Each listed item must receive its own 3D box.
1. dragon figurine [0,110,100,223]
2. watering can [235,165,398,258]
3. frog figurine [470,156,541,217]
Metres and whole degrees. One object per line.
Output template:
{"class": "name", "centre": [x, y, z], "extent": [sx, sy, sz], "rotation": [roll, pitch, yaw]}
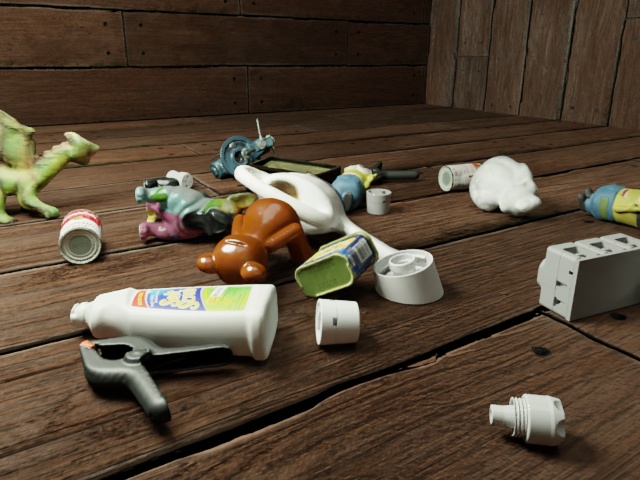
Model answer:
{"class": "dragon figurine", "centre": [-0.677, -0.156, 1.067], "extent": [0.411, 0.239, 0.124], "rotation": [-6, 24, -22]}
{"class": "watering can", "centre": [0.003, -0.048, 0.962], "extent": [0.349, 0.103, 0.225], "rotation": [29, 10, 7]}
{"class": "frog figurine", "centre": [0.409, -0.111, 1.143], "extent": [0.136, 0.121, 0.163], "rotation": [-29, 23, 15]}
